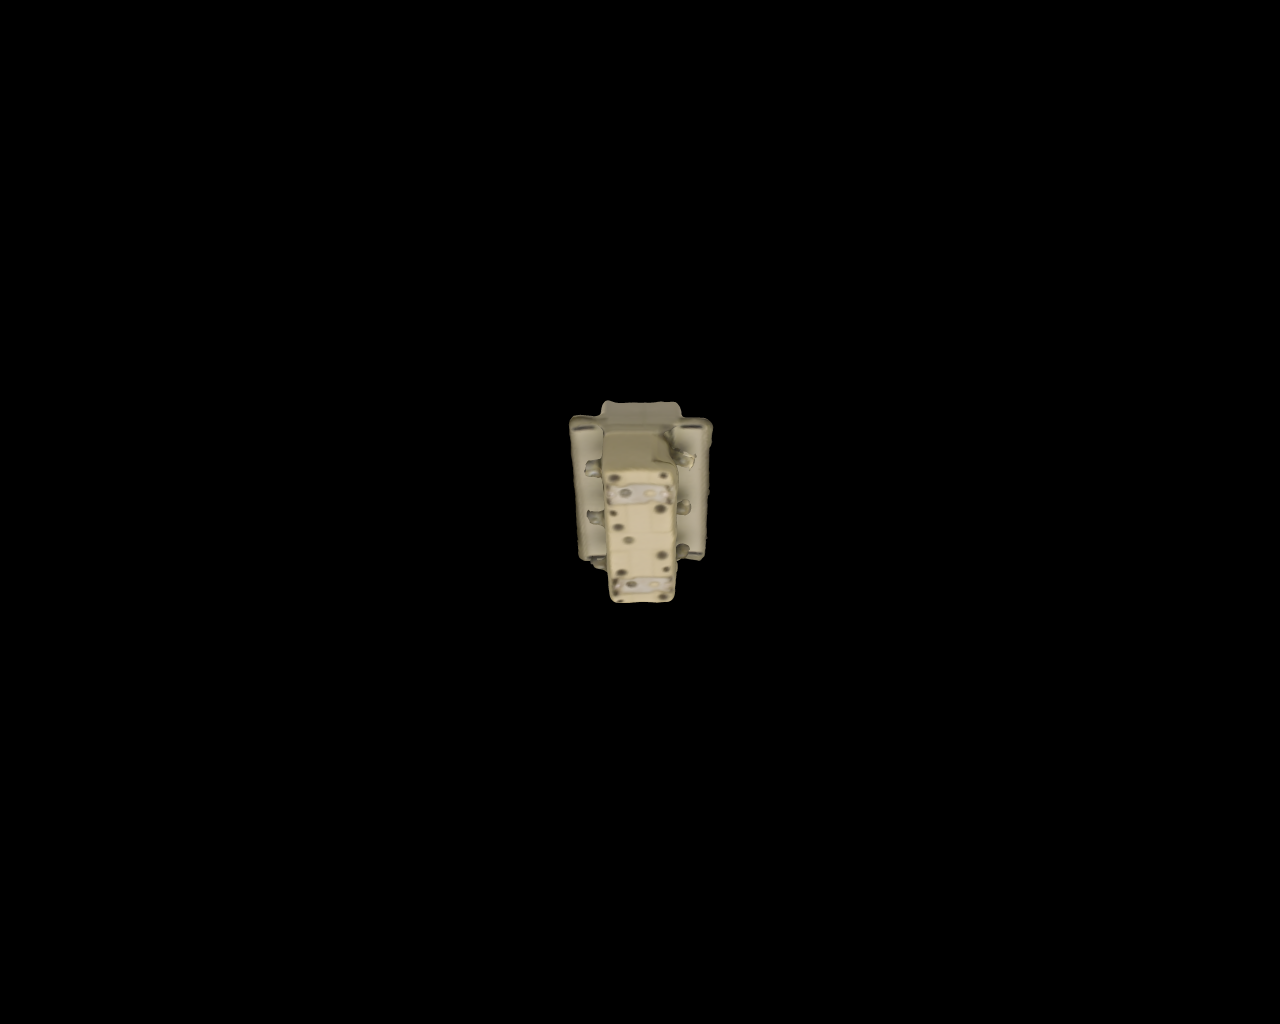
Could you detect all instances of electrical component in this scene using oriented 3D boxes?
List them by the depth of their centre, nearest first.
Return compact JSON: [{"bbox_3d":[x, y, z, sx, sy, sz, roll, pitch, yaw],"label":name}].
[{"bbox_3d":[0.001,-0.003,0.650,0.079,0.063,0.121,0,-43,0],"label":"electrical component"}]
